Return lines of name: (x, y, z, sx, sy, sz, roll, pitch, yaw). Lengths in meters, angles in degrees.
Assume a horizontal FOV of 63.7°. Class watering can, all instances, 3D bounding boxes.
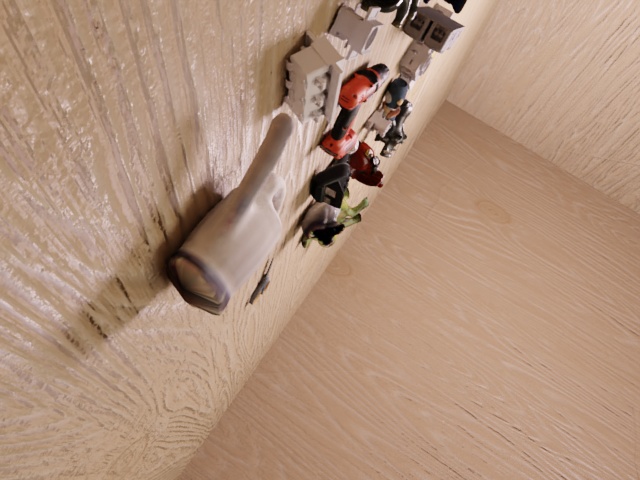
watering can: (-0.118, -0.018, 0.718, 0.228, 0.104, 0.341, -53, 173, -25)

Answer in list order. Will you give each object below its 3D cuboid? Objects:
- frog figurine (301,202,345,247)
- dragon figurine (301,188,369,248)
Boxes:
frog figurine: (0.004, -0.074, 1.480, 0.134, 0.123, 0.163, 102, -15, -48)
dragon figurine: (0.021, -0.053, 1.718, 0.246, 0.123, 0.401, -28, 154, -39)
